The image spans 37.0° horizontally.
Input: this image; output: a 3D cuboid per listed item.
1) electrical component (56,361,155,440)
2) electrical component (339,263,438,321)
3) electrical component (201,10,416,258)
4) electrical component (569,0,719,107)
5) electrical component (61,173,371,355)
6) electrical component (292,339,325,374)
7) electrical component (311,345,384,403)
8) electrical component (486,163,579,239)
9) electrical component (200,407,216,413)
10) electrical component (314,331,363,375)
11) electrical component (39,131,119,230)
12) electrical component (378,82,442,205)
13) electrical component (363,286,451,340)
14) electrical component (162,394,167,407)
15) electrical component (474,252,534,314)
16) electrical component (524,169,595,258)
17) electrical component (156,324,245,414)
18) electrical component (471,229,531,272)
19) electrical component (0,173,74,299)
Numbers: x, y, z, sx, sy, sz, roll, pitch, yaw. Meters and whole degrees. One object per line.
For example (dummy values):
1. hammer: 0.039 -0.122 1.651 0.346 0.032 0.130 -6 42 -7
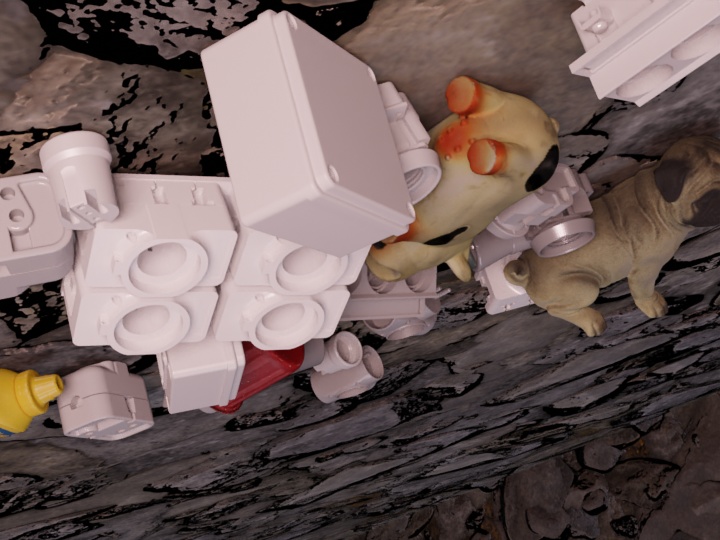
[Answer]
1. electrical component: -0.246 0.125 1.035 0.054 0.059 0.095 -23 161 15
2. electrical component: 0.000 0.000 0.883 0.121 0.078 0.063 -1 -176 -41
3. electrical component: -0.027 -0.072 0.596 0.056 0.108 0.109 -23 161 23
4. electrical component: 0.186 -0.155 0.621 0.079 0.063 0.121 0 154 -43
5. electrical component: -0.095 -0.002 0.721 0.186 0.060 0.105 0 135 -26
6. electrical component: -0.066 0.075 1.064 0.047 0.055 0.055 -13 161 -26
7. electrical component: -0.005 0.125 1.275 0.077 0.044 0.079 -28 159 28
8. electrical component: 0.126 -0.060 0.849 0.078 0.058 0.057 0 151 -43
9. electrical component: -0.146 0.124 1.151 0.078 0.040 0.040 -31 157 36
10. electrical component: -0.026 0.092 1.173 0.040 0.040 0.046 0 160 -43
11. electrical component: -0.162 -0.052 0.627 0.040 0.046 0.040 -16 161 -5
12. electrical component: 0.017 -0.073 0.693 0.058 0.057 0.078 -20 156 -21
13. electrical component: 0.054 0.035 1.072 0.079 0.044 0.077 -28 159 28
14. electrical component: -0.164 0.097 1.017 0.044 0.065 0.044 -1 171 0
15. electrical component: 0.167 0.004 1.076 0.089 0.050 0.055 -14 161 -9
16. electrical component: 0.167 -0.047 0.923 0.078 0.057 0.058 -11 160 -19
17. electrical component: -0.130 0.044 0.832 0.056 0.108 0.108 -10 160 -15
18. electrical component: 0.127 -0.029 0.966 0.065 0.044 0.044 -19 162 -11
19. electrical component: -0.225 -0.017 0.655 0.095 0.053 0.059 -12 161 -18
